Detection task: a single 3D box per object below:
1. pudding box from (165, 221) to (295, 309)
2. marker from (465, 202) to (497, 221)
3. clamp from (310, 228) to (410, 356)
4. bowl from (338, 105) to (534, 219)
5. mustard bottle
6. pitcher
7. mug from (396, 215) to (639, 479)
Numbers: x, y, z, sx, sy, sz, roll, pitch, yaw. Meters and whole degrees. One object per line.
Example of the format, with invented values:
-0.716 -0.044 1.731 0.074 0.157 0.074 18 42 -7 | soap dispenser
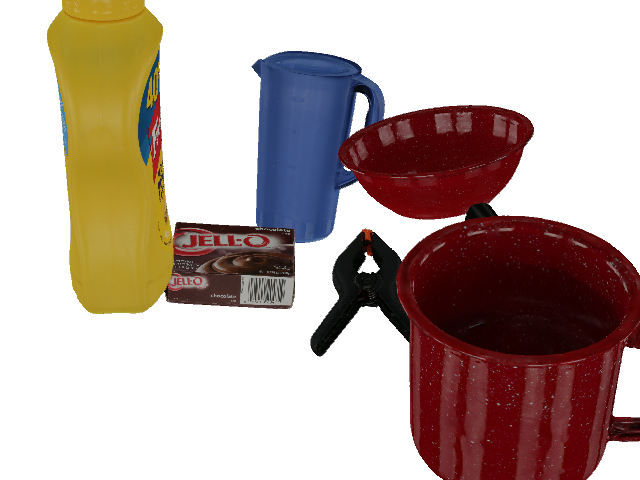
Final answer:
-0.079 0.021 0.953 0.113 0.039 0.090 5 29 -4 | pudding box
0.119 0.016 0.624 0.020 0.020 0.121 0 36 -27 | marker
0.061 0.058 1.145 0.120 0.171 0.039 7 -40 7 | clamp
0.099 -0.061 0.889 0.162 0.055 0.162 -10 24 4 | bowl
-0.110 -0.063 0.564 0.058 0.192 0.096 0 32 -3 | mustard bottle
-0.014 -0.122 1.421 0.144 0.243 0.149 -4 24 -22 | pitcher
0.088 0.050 0.423 0.117 0.081 0.093 7 36 14 | mug
